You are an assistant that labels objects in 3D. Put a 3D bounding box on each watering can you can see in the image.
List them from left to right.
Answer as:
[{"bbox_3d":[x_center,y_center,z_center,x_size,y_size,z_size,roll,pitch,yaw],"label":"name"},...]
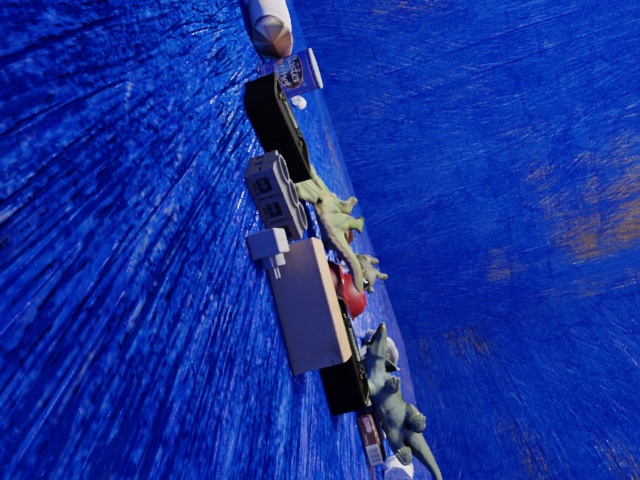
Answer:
[{"bbox_3d":[-0.125,-0.582,1.412,0.342,0.104,0.229,54,22,-63],"label":"watering can"}]

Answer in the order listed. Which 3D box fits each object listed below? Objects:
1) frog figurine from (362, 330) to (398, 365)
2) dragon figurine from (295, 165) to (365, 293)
[{"bbox_3d":[0.201,0.355,1.696,0.137,0.121,0.162,53,23,-6],"label":"frog figurine"},{"bbox_3d":[0.004,-0.066,1.316,0.240,0.121,0.420,37,24,-32],"label":"dragon figurine"}]
